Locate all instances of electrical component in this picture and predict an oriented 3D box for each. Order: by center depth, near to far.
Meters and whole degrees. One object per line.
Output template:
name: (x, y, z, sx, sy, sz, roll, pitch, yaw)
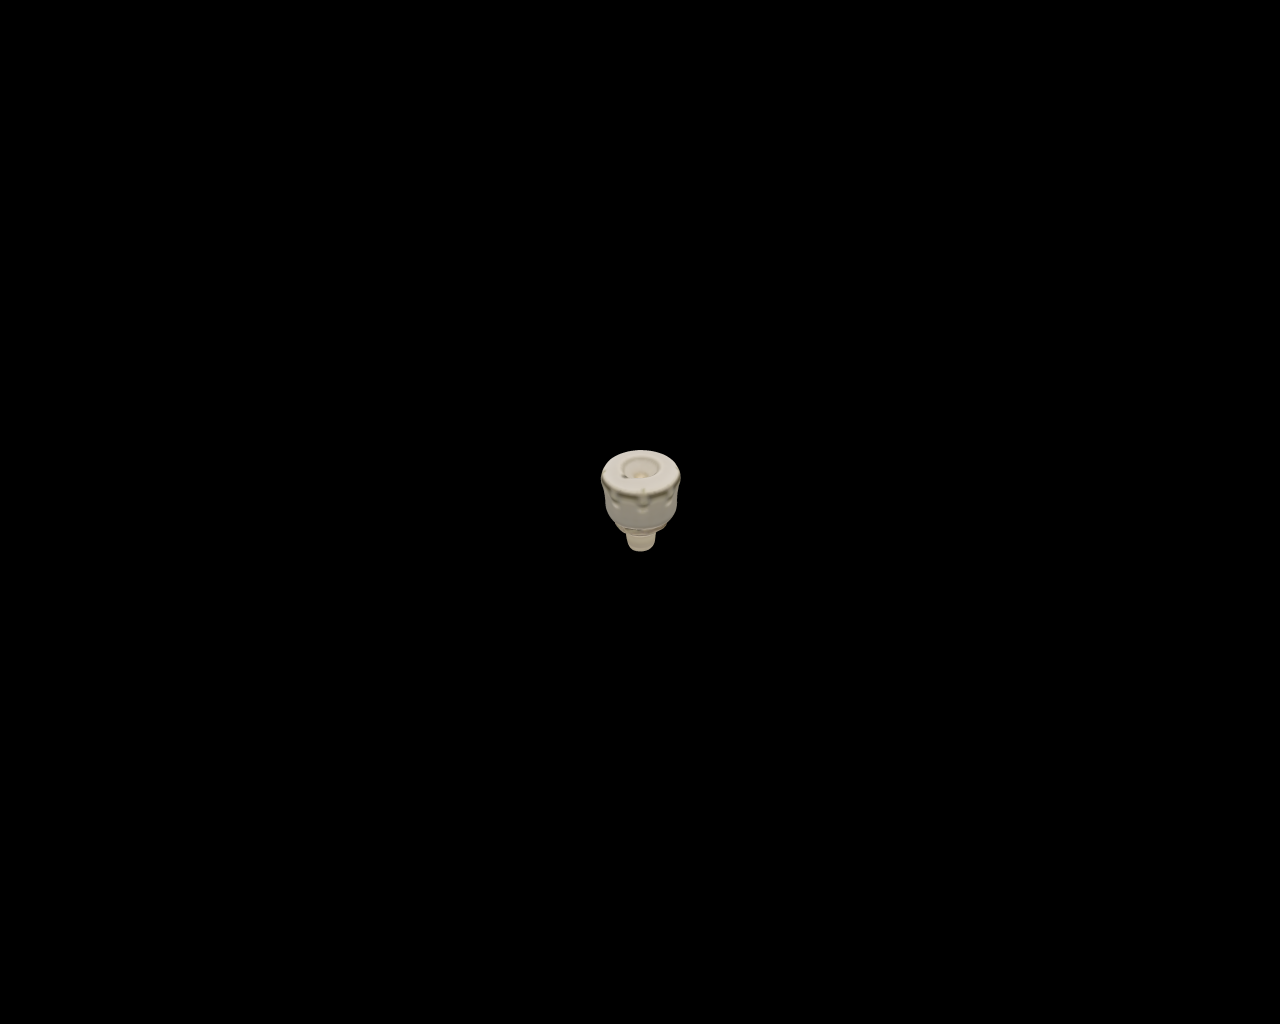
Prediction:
electrical component: (0.001, -0.003, 0.650, 0.048, 0.062, 0.048, 0, 36, 0)
